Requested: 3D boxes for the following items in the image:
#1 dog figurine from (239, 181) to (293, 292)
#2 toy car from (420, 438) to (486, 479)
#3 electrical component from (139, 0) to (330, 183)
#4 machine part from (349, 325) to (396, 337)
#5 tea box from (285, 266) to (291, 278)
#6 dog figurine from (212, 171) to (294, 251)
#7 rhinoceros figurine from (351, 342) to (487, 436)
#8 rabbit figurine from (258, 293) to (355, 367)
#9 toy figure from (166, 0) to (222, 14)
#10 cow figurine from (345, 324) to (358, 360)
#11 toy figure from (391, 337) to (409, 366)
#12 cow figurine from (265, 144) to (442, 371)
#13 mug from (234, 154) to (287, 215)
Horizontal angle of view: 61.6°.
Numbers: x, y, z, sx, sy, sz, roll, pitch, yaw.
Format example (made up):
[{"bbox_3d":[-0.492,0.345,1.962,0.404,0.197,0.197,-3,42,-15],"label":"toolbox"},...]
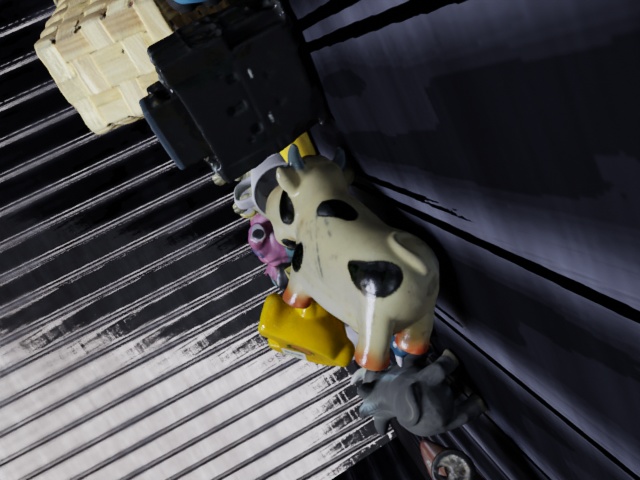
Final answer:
[{"bbox_3d":[-0.082,-0.005,1.033,0.219,0.108,0.191,85,167,-62],"label":"dog figurine"},{"bbox_3d":[0.169,0.257,0.484,0.202,0.053,0.089,36,172,18],"label":"toy car"},{"bbox_3d":[-0.072,-0.116,0.431,0.058,0.134,0.114,54,174,49],"label":"electrical component"},{"bbox_3d":[0.028,0.022,0.569,0.243,0.079,0.079,50,169,52],"label":"machine part"},{"bbox_3d":[0.004,0.079,0.968,0.068,0.098,0.169,56,172,21],"label":"tea box"},{"bbox_3d":[-0.065,-0.083,0.832,0.191,0.121,0.172,33,160,44],"label":"dog figurine"},{"bbox_3d":[0.096,0.168,0.583,0.073,0.112,0.190,57,166,0],"label":"rhinoceros figurine"},{"bbox_3d":[0.011,0.078,0.743,0.163,0.173,0.121,7,149,21],"label":"rabbit figurine"},{"bbox_3d":[-0.074,-0.197,0.313,0.089,0.082,0.180,40,167,-1],"label":"toy figure"},{"bbox_3d":[0.053,0.117,0.861,0.068,0.098,0.167,-119,21,-54],"label":"cow figurine"},{"bbox_3d":[0.074,0.083,0.606,0.064,0.058,0.155,55,172,-24],"label":"toy figure"},{"bbox_3d":[0.017,0.000,0.441,0.195,0.085,0.127,35,119,45],"label":"cow figurine"},{"bbox_3d":[-0.063,-0.080,0.719,0.080,0.110,0.107,57,-170,-31],"label":"mug"}]
